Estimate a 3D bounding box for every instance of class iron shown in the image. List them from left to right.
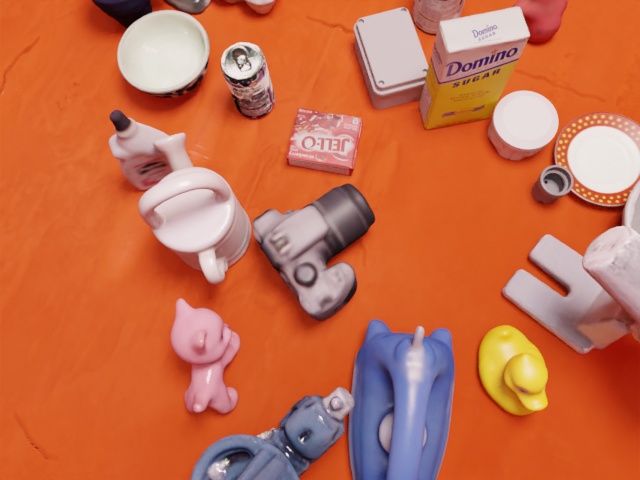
[{"bbox_3d":[0.087,0.213,0.606,0.118,0.141,0.258,6,76,4],"label":"iron"}]

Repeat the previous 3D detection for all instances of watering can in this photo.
[{"bbox_3d":[-0.147,-0.037,0.651,0.101,0.194,0.172,-41,78,-8],"label":"watering can"}]

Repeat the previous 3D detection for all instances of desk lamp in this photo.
[{"bbox_3d":[0.322,0.068,0.598,0.203,0.213,0.118,37,80,11],"label":"desk lamp"}]

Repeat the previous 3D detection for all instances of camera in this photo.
[{"bbox_3d":[0.006,0.002,0.684,0.137,0.101,0.143,-36,77,-7],"label":"camera"}]

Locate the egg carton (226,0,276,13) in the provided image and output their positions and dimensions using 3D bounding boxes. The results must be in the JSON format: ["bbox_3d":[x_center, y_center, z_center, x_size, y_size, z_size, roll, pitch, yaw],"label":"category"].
[{"bbox_3d":[-0.087,-0.398,0.805,0.107,0.069,0.150,21,77,7],"label":"egg carton"}]

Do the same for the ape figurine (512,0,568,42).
[{"bbox_3d":[0.295,-0.315,0.759,0.078,0.092,0.076,-4,75,1],"label":"ape figurine"}]

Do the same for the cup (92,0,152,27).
[{"bbox_3d":[-0.254,-0.339,0.783,0.117,0.095,0.091,-7,75,0],"label":"cup"}]

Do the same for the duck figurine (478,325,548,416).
[{"bbox_3d":[0.225,0.146,0.647,0.077,0.086,0.104,-16,76,-2],"label":"duck figurine"}]

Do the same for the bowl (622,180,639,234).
[{"bbox_3d":[0.433,-0.006,0.684,0.167,0.075,0.167,0,76,2],"label":"bowl"}]

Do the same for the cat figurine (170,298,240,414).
[{"bbox_3d":[-0.133,0.132,0.646,0.067,0.118,0.128,-2,76,2],"label":"cat figurine"}]

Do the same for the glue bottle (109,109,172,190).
[{"bbox_3d":[-0.214,-0.111,0.683,0.078,0.173,0.037,-24,76,-4],"label":"glue bottle"}]

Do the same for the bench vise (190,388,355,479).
[{"bbox_3d":[-0.059,0.222,0.568,0.121,0.220,0.207,28,78,9],"label":"bench vise"}]

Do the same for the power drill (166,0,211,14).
[{"bbox_3d":[-0.187,-0.398,0.737,0.075,0.208,0.230,28,78,9],"label":"power drill"}]
